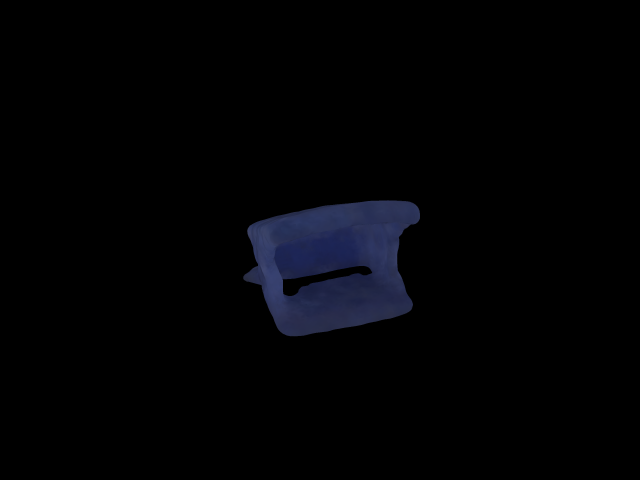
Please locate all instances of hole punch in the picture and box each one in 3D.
[{"bbox_3d":[0.004,0.001,0.400,0.109,0.091,0.101,-9,30,-16],"label":"hole punch"}]
